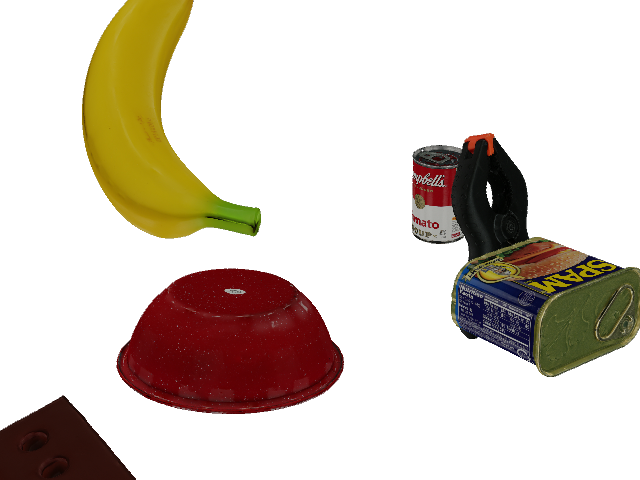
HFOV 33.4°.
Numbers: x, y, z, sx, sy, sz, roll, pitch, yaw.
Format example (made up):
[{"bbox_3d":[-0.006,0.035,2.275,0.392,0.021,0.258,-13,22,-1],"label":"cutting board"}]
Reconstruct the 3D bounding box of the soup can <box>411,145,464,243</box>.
[{"bbox_3d":[0.144,-0.055,1.285,0.068,0.102,0.068,-1,27,0],"label":"soup can"}]

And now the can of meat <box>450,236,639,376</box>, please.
[{"bbox_3d":[0.150,0.040,0.711,0.101,0.057,0.084,-16,26,-33],"label":"can of meat"}]

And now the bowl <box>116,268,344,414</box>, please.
[{"bbox_3d":[-0.062,0.061,0.752,0.162,0.055,0.162,2,19,-1],"label":"bowl"}]

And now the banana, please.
[{"bbox_3d":[-0.081,-0.065,0.517,0.069,0.198,0.037,-5,-41,-15],"label":"banana"}]

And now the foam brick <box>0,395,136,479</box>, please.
[{"bbox_3d":[-0.122,0.125,0.512,0.052,0.051,0.078,-29,42,-27],"label":"foam brick"}]

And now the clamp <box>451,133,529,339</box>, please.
[{"bbox_3d":[0.145,-0.002,0.911,0.120,0.171,0.039,-28,11,-41],"label":"clamp"}]
